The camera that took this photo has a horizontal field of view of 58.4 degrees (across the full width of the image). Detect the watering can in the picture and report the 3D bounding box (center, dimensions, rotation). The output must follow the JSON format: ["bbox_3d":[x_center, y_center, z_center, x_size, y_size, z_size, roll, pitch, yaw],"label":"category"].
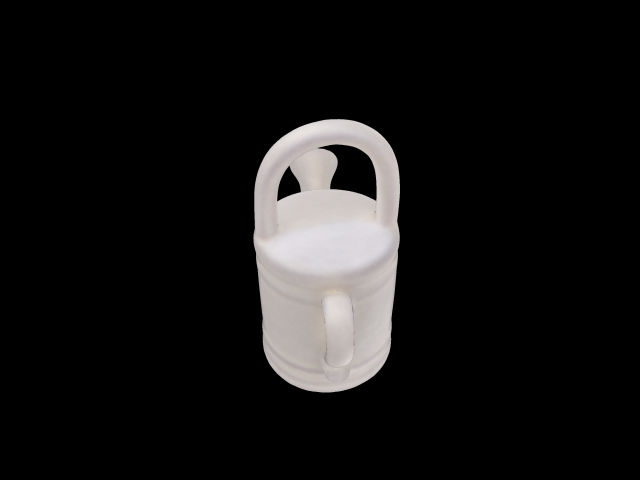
[{"bbox_3d":[0.001,0.002,0.400,0.101,0.194,0.172,-19,42,-21],"label":"watering can"}]
